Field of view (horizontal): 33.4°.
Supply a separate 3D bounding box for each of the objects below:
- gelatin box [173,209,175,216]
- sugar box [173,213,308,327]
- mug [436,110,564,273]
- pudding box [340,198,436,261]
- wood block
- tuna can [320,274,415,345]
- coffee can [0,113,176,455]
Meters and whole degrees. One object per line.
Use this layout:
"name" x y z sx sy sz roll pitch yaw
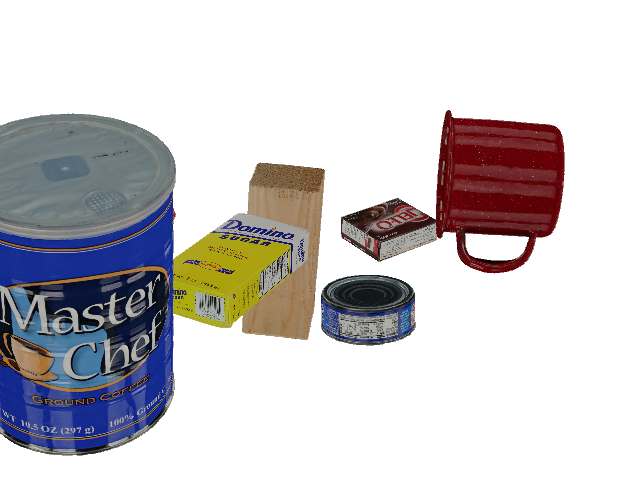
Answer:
"gelatin box" -0.154 -0.011 0.890 0.030 0.073 0.089 22 15 -24
"sugar box" -0.091 0.027 1.127 0.093 0.048 0.176 15 31 22
"mug" 0.127 -0.033 0.763 0.081 0.117 0.093 4 -19 3
"pudding box" 0.099 -0.017 1.541 0.113 0.039 0.090 -21 35 -31
"wood block" -0.049 0.013 1.385 0.090 0.206 0.090 6 24 2
"tuna can" 0.043 0.061 0.958 0.086 0.034 0.086 -1 20 0
"coffee can" -0.124 0.022 0.536 0.103 0.140 0.103 4 35 -3
